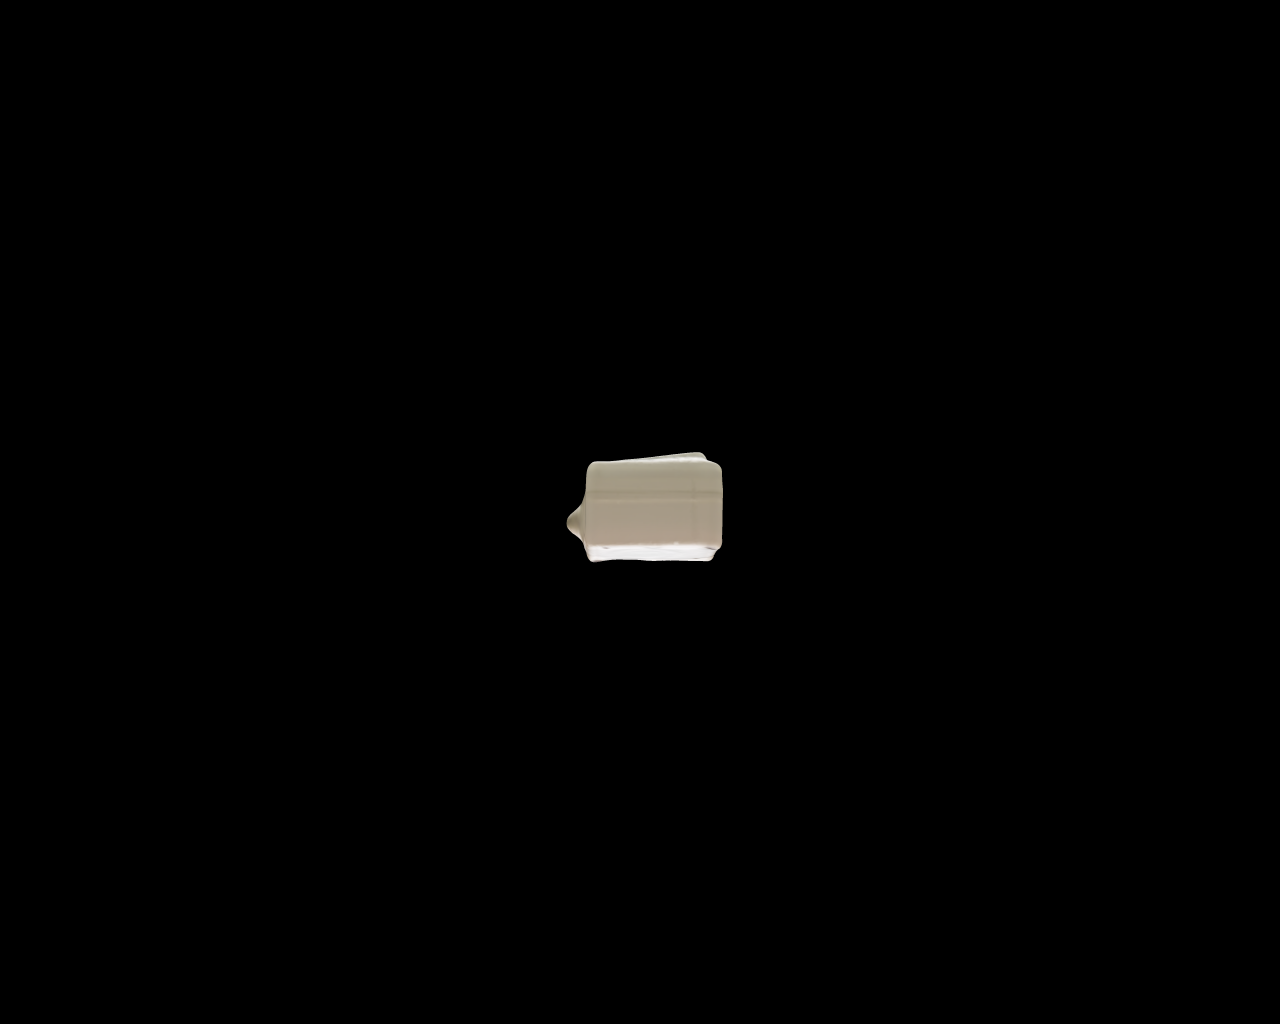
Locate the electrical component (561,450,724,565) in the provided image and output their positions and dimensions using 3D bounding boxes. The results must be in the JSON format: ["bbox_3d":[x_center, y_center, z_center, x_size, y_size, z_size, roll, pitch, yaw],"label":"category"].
[{"bbox_3d":[0.001,-0.003,0.650,0.096,0.061,0.061,0,-11,-2],"label":"electrical component"}]
